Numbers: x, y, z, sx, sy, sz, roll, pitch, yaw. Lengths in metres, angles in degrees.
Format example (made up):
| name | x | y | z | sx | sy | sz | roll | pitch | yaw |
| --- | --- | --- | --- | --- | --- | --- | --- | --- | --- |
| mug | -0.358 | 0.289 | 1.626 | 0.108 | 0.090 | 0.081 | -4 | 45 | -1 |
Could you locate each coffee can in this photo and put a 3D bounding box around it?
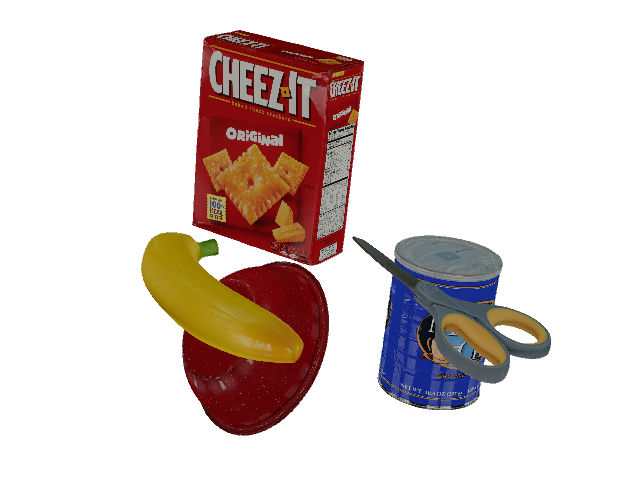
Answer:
| name | x | y | z | sx | sy | sz | roll | pitch | yaw |
| --- | --- | --- | --- | --- | --- | --- | --- | --- | --- |
| coffee can | 0.114 | 0.078 | 1.034 | 0.103 | 0.140 | 0.103 | 6 | 20 | -2 |

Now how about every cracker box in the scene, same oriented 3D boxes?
| name | x | y | z | sx | sy | sz | roll | pitch | yaw |
| --- | --- | --- | --- | --- | --- | --- | --- | --- | --- |
| cracker box | -0.050 | -0.098 | 1.125 | 0.164 | 0.214 | 0.072 | 19 | 27 | 29 |

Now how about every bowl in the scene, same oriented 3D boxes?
| name | x | y | z | sx | sy | sz | roll | pitch | yaw |
| --- | --- | --- | --- | --- | --- | --- | --- | --- | --- |
| bowl | -0.070 | 0.085 | 0.931 | 0.162 | 0.162 | 0.055 | 0 | -21 | 45 |

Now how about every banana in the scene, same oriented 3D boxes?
| name | x | y | z | sx | sy | sz | roll | pitch | yaw |
| --- | --- | --- | --- | --- | --- | --- | --- | --- | --- |
| banana | -0.074 | 0.029 | 0.681 | 0.069 | 0.037 | 0.198 | -8 | 23 | -19 |

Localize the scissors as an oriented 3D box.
| name | x | y | z | sx | sy | sz | roll | pitch | yaw |
| --- | --- | --- | --- | --- | --- | --- | --- | --- | --- |
| scissors | 0.103 | 0.044 | 0.828 | 0.096 | 0.016 | 0.202 | -3 | 31 | -20 |
